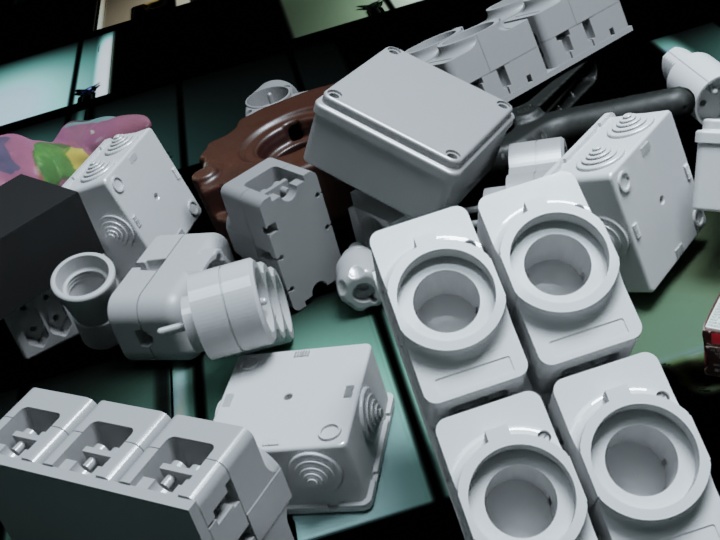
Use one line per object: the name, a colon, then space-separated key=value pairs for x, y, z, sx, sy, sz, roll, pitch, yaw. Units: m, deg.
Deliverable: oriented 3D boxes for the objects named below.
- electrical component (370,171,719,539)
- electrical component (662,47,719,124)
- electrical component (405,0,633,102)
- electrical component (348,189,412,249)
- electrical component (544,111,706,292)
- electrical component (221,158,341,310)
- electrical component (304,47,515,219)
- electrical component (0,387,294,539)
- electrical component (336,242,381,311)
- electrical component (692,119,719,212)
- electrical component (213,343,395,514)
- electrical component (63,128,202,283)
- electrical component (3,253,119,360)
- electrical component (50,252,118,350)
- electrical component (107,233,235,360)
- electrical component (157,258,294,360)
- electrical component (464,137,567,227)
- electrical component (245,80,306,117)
electrical component: x=0.082 y=0.056 z=0.498 sx=0.105 sy=0.060 sz=0.186 roll=-18 pitch=67 yaw=-3
electrical component: x=0.262 y=-0.145 z=0.833 sx=0.043 sy=0.043 sz=0.081 roll=-17 pitch=32 yaw=-2
electrical component: x=0.124 y=-0.190 z=0.923 sx=0.186 sy=0.060 sz=0.105 roll=-31 pitch=18 yaw=-23
electrical component: x=0.033 y=-0.034 z=0.768 sx=0.064 sy=0.042 sz=0.081 roll=-30 pitch=35 yaw=-27
electrical component: x=0.167 y=-0.042 z=0.668 sx=0.048 sy=0.099 sz=0.100 roll=-1 pitch=33 yaw=46
electrical component: x=-0.055 y=-0.026 z=0.749 sx=0.050 sy=0.089 sz=0.056 roll=-35 pitch=37 yaw=-27
electrical component: x=0.035 y=-0.094 z=0.742 sx=0.109 sy=0.056 sz=0.108 roll=29 pitch=39 yaw=13
electrical component: x=-0.115 y=0.118 z=0.554 sx=0.150 sy=0.089 sz=0.061 roll=5 pitch=38 yaw=30
electrical component: x=0.000 y=0.000 z=0.736 sx=0.035 sy=0.035 sz=0.061 roll=-15 pitch=30 yaw=3
electrical component: x=0.270 y=-0.060 z=0.650 sx=0.109 sy=0.056 sz=0.109 roll=8 pitch=9 yaw=33
electrical component: x=-0.034 y=0.087 z=0.603 sx=0.100 sy=0.048 sz=0.099 roll=-7 pitch=34 yaw=17
electrical component: x=-0.176 y=-0.051 z=0.836 sx=0.048 sy=0.099 sz=0.099 roll=-15 pitch=30 yaw=27
electrical component: x=-0.228 y=0.015 z=0.803 sx=0.083 sy=0.047 sz=0.076 roll=-28 pitch=32 yaw=-17
electrical component: x=-0.185 y=0.025 z=0.751 sx=0.044 sy=0.065 sz=0.044 roll=-3 pitch=49 yaw=3
electrical component: x=-0.123 y=0.017 z=0.746 sx=0.059 sy=0.053 sz=0.095 roll=-2 pitch=35 yaw=21
electrical component: x=-0.088 y=0.029 z=0.666 sx=0.074 sy=0.052 sz=0.138 roll=-15 pitch=-4 yaw=2
electrical component: x=0.105 y=-0.039 z=0.733 sx=0.074 sy=0.052 sz=0.138 roll=-6 pitch=33 yaw=15
electrical component: x=-0.060 y=-0.140 z=0.970 sx=0.079 sy=0.044 sz=0.077 roll=-11 pitch=32 yaw=8
